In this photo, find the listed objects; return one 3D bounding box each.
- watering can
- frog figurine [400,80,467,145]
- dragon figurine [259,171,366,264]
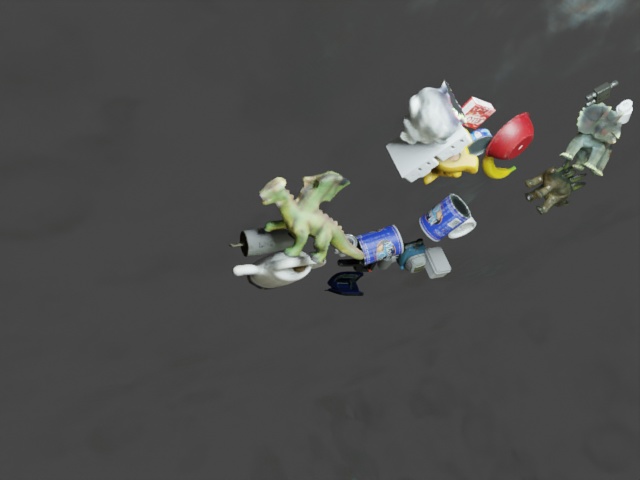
[{"bbox_3d":[-0.147,0.087,1.539,0.349,0.105,0.222,-4,168,-39],"label":"watering can"},{"bbox_3d":[0.251,-0.282,1.221,0.158,0.126,0.135,-28,120,30],"label":"frog figurine"},{"bbox_3d":[0.004,-0.070,1.393,0.409,0.125,0.238,10,121,-33],"label":"dragon figurine"}]
